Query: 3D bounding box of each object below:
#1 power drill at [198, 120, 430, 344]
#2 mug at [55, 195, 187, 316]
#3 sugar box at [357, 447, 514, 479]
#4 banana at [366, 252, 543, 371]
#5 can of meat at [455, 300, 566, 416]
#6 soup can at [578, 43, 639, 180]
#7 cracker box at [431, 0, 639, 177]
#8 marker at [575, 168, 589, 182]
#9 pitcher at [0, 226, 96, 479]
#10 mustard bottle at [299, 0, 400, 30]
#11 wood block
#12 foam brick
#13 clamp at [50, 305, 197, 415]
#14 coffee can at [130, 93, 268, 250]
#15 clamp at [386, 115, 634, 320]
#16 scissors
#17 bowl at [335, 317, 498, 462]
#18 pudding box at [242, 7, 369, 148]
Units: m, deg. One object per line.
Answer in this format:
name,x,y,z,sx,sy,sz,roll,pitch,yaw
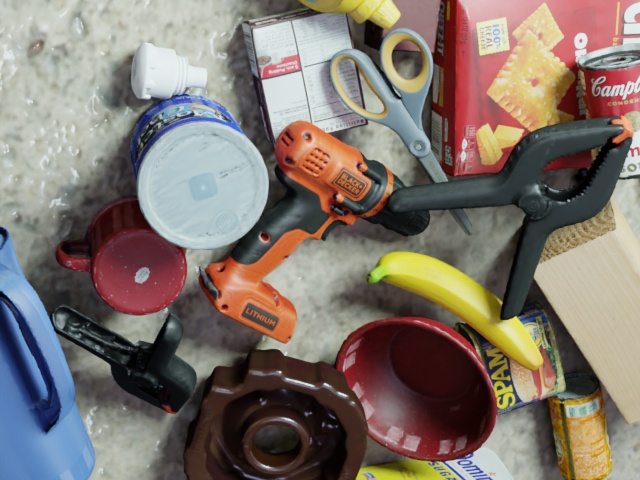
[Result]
power drill,-0.006,0.001,0.967,0.184,0.057,0.188,30,102,-36
mug,-0.171,0.015,0.933,0.117,0.081,0.093,5,106,-14
sugar box,0.102,0.255,1.062,0.176,0.093,0.048,-10,109,-10
banana,0.123,0.058,0.987,0.197,0.069,0.037,27,136,-17
can of meat,0.189,0.118,1.057,0.084,0.057,0.102,-18,110,-9
soup can,0.262,-0.111,0.918,0.068,0.068,0.102,-16,111,-7
cracker box,0.211,-0.148,0.969,0.213,0.072,0.164,-5,109,-11
marker,0.279,-0.018,1.052,0.020,0.020,0.121,-28,111,-2
pitcher,-0.277,0.119,0.914,0.145,0.149,0.243,-21,114,-6
mustard bottle,-0.009,-0.242,0.869,0.191,0.096,0.058,41,55,-12
wood block,0.286,0.064,1.030,0.091,0.090,0.206,-28,113,21
foam brick,0.073,-0.205,0.931,0.051,0.053,0.078,2,106,-13
clamp,-0.166,0.106,0.949,0.120,0.039,0.171,13,147,13
coffee can,-0.105,-0.061,0.892,0.102,0.140,0.103,-4,108,-11
clamp,0.185,-0.027,0.920,0.210,0.036,0.164,-32,111,23
scissors,0.095,-0.100,0.924,0.201,0.016,0.096,43,112,-11
bowl,0.097,0.131,1.018,0.162,0.055,0.162,13,122,21
pudding box,-0.012,-0.146,0.940,0.090,0.039,0.113,-15,112,-9
